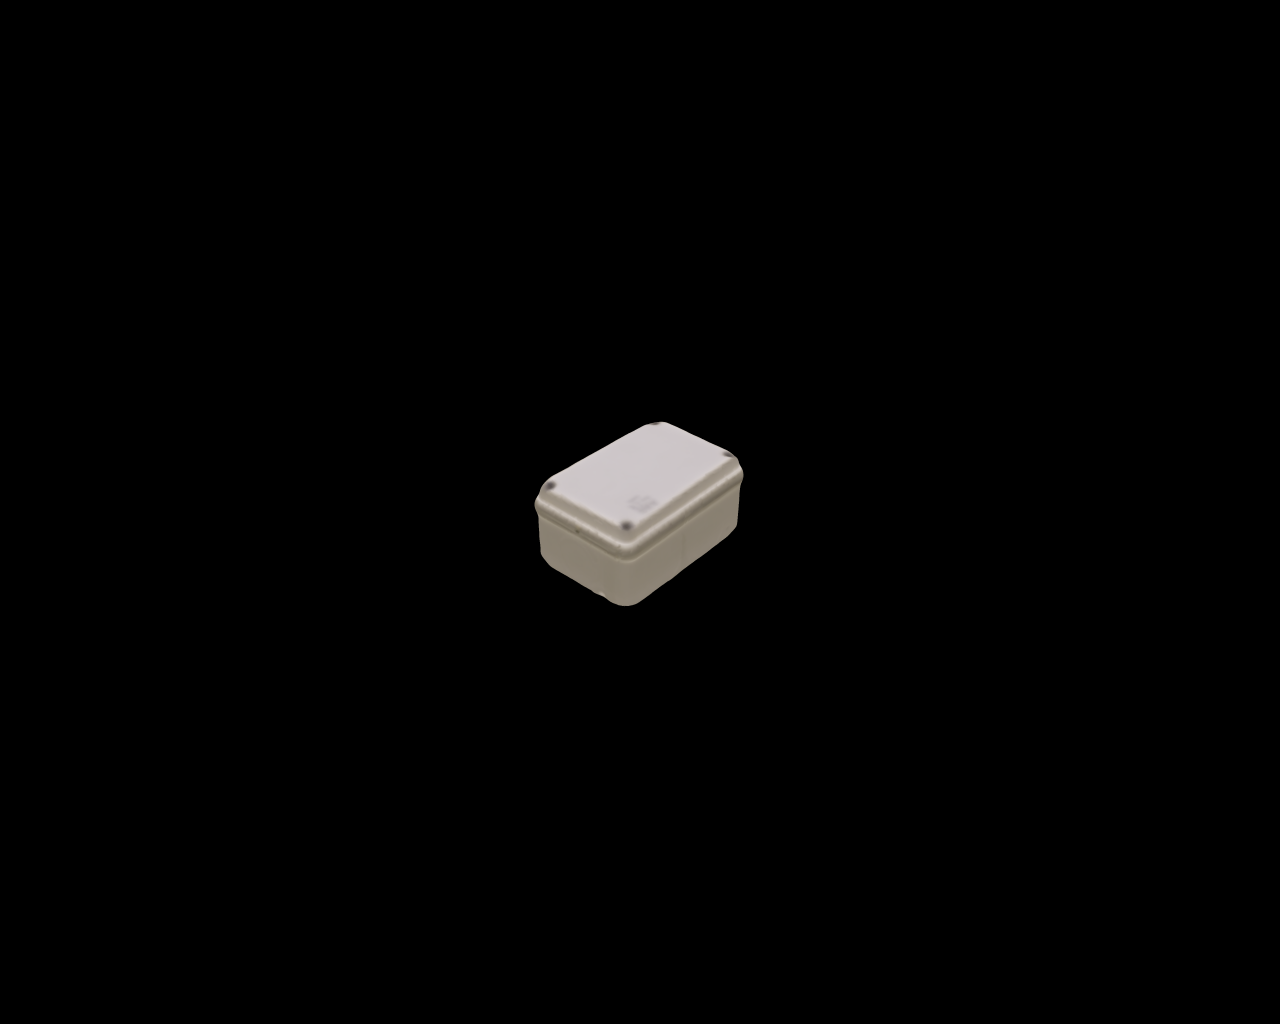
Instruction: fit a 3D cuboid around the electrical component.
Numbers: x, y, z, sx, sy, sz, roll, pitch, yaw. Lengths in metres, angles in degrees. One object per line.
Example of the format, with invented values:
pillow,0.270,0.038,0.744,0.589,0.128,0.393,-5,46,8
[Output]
electrical component,0.001,-0.003,0.650,0.078,0.057,0.113,27,44,33
